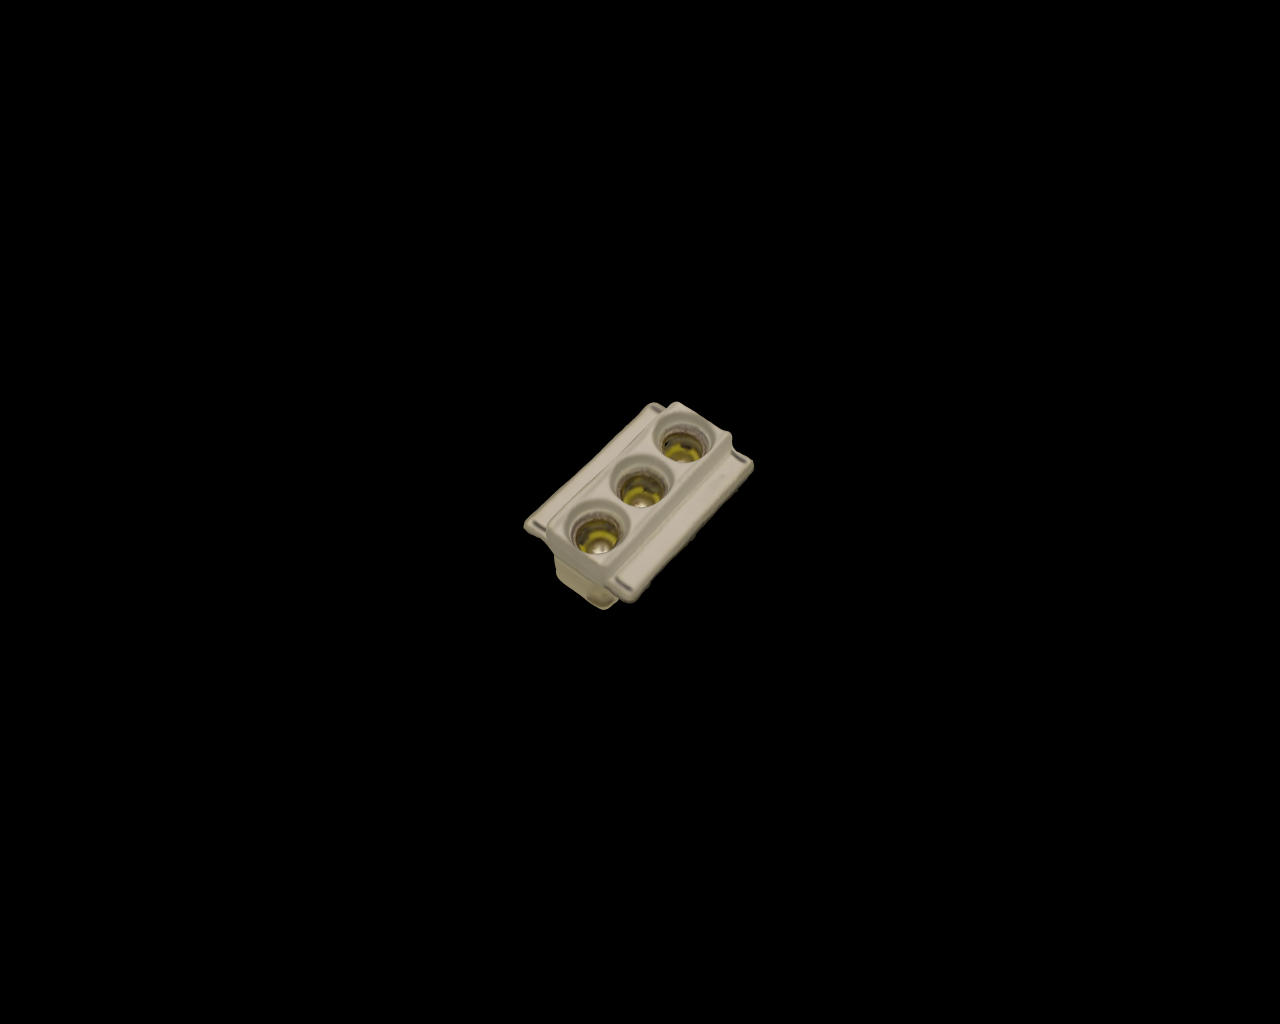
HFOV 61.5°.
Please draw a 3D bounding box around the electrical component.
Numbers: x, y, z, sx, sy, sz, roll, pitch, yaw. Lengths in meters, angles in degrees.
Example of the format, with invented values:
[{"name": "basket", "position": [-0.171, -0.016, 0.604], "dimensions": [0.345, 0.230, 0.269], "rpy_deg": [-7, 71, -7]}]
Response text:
[{"name": "electrical component", "position": [0.001, -0.003, 0.650], "dimensions": [0.079, 0.121, 0.063], "rpy_deg": [33, -28, 20]}]
